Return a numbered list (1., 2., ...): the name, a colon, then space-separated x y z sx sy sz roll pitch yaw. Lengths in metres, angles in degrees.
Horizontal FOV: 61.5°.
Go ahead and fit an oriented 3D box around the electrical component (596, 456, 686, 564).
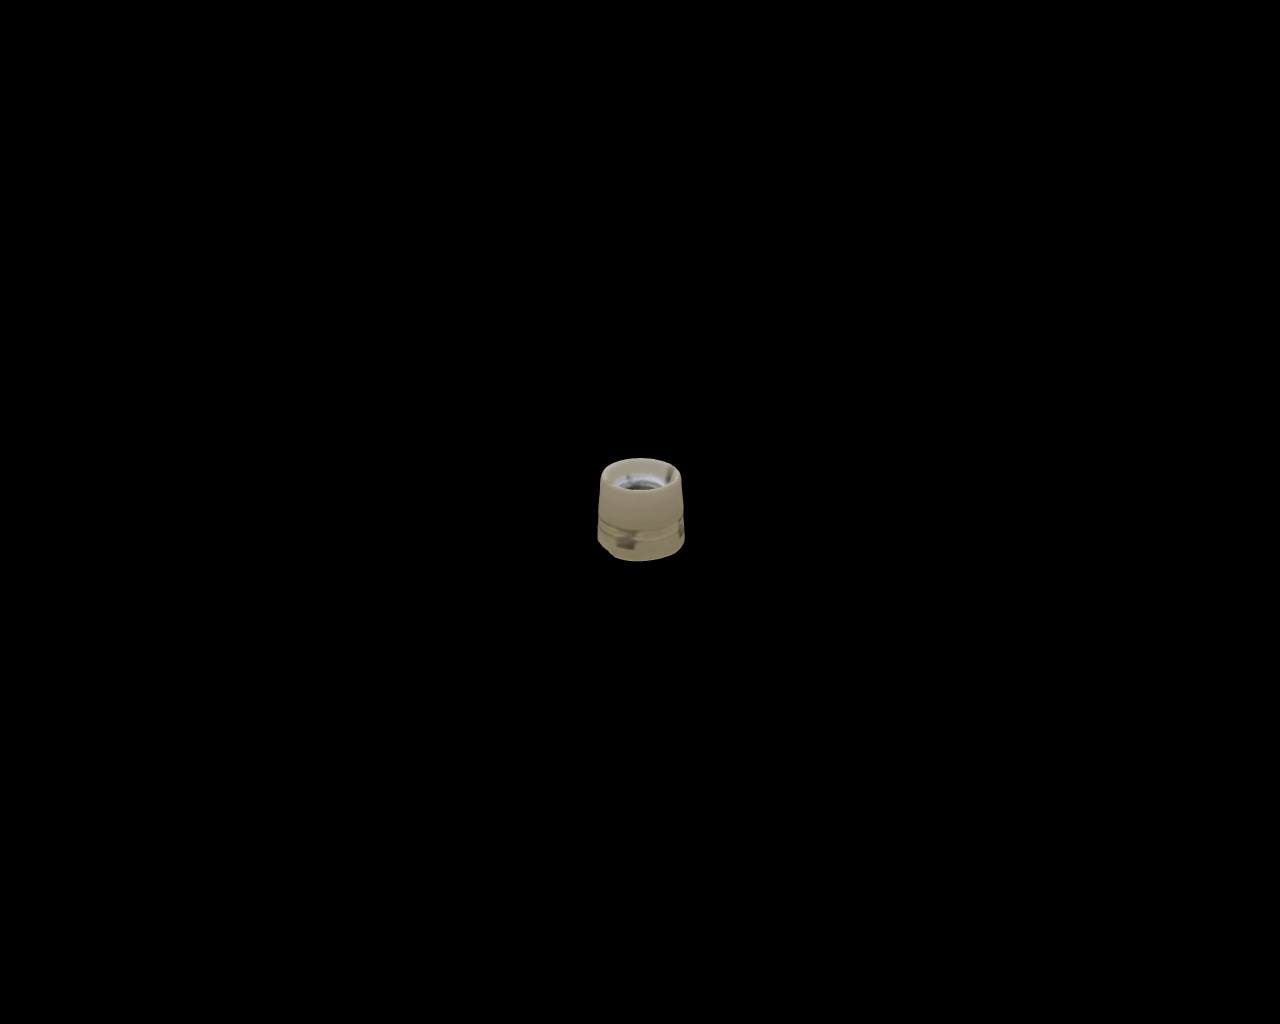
1. electrical component: 0.001 -0.003 0.650 0.055 0.047 0.055 0 27 0
